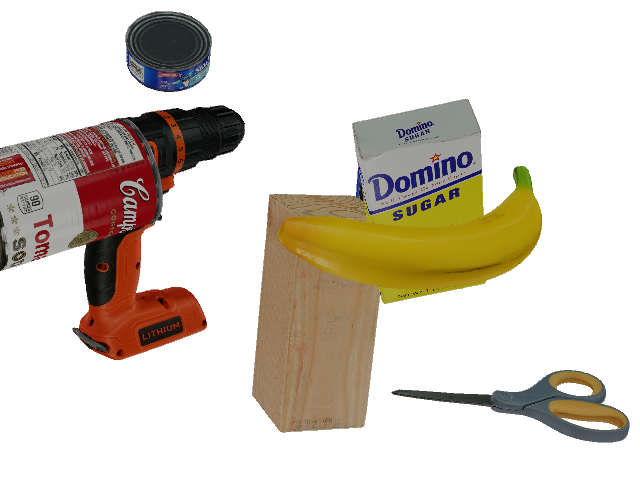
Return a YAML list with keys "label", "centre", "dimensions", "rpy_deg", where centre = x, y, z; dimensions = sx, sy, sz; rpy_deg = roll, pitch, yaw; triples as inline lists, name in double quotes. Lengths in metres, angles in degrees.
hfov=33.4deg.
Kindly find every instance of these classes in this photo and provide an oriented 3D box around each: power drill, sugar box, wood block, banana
- label: "power drill"
  centre: [-0.135, -0.011, 0.859]
  dimensions: [0.184, 0.188, 0.057]
  rpy_deg: [-17, 25, -37]
- label: "sugar box"
  centre: [0.082, -0.026, 0.852]
  dimensions: [0.093, 0.048, 0.176]
  rpy_deg: [-12, -40, 0]
- label: "wood block"
  centre: [-0.002, 0.067, 1.011]
  dimensions: [0.090, 0.206, 0.091]
  rpy_deg: [0, 15, -21]
- label: "banana"
  centre: [0.069, 0.000, 0.646]
  dimensions: [0.197, 0.037, 0.070]
  rpy_deg: [-12, 45, -33]

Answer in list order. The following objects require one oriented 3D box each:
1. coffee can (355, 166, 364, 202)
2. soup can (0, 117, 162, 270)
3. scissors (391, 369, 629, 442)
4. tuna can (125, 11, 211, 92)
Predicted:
- label: "coffee can"
  centre: [0.092, -0.056, 1.248]
  dimensions: [0.103, 0.140, 0.103]
  rpy_deg: [3, 28, -2]
- label: "soup can"
  centre: [-0.154, -0.028, 0.629]
  dimensions: [0.102, 0.068, 0.069]
  rpy_deg: [-20, 11, -32]
- label: "scissors"
  centre: [0.168, 0.132, 0.934]
  dimensions: [0.202, 0.016, 0.096]
  rpy_deg: [13, 29, 9]
- label: "tuna can"
  centre: [-0.153, -0.190, 1.076]
  dimensions: [0.086, 0.086, 0.034]
  rpy_deg: [0, -37, -9]
